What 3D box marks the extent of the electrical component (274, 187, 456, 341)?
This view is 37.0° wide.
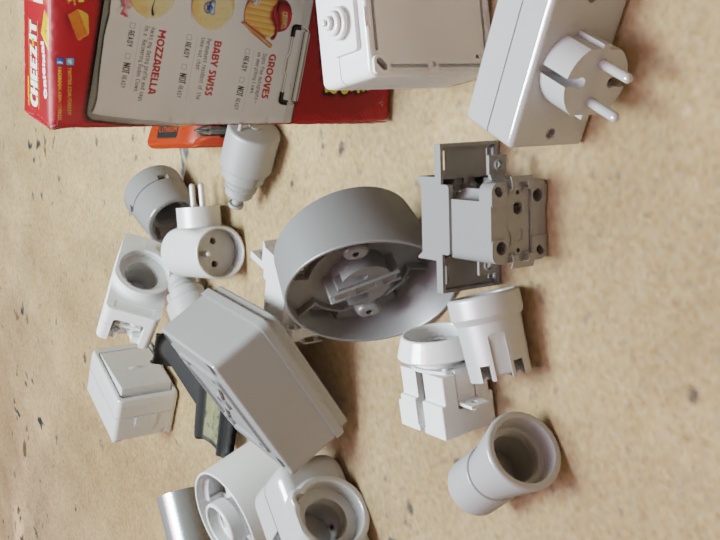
[{"bbox_3d":[0.000,0.000,0.641,0.064,0.099,0.099,65,145,37],"label":"electrical component"}]

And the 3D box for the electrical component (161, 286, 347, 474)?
[{"bbox_3d":[-0.076,0.076,0.765,0.109,0.056,0.108,21,148,58],"label":"electrical component"}]

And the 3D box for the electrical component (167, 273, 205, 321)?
[{"bbox_3d":[-0.149,0.029,0.938,0.040,0.040,0.078,-56,50,47],"label":"electrical component"}]

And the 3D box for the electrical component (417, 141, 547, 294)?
[{"bbox_3d":[0.066,-0.028,0.577,0.064,0.042,0.081,12,107,56],"label":"electrical component"}]

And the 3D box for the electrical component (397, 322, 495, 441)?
[{"bbox_3d":[0.048,0.062,0.622,0.066,0.048,0.055,11,113,57],"label":"electrical component"}]

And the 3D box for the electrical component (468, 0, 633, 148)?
[{"bbox_3d":[0.099,-0.095,0.505,0.075,0.047,0.083,46,133,44],"label":"electrical component"}]

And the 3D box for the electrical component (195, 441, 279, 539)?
[{"bbox_3d":[-0.089,0.193,0.873,0.099,0.064,0.099,32,134,41],"label":"electrical component"}]

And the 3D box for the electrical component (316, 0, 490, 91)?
[{"bbox_3d":[0.017,-0.131,0.584,0.061,0.096,0.061,-1,95,59],"label":"electrical component"}]

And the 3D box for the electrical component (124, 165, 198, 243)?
[{"bbox_3d":[-0.173,-0.057,0.948,0.047,0.055,0.055,50,135,37],"label":"electrical component"}]

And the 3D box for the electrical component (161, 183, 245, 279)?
[{"bbox_3d":[-0.133,-0.033,0.897,0.077,0.043,0.079,3,99,58],"label":"electrical component"}]

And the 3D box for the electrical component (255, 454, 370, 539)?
[{"bbox_3d":[-0.030,0.183,0.763,0.059,0.054,0.095,-55,51,48],"label":"electrical component"}]

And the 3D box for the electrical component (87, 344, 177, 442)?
[{"bbox_3d":[-0.227,0.111,1.059,0.096,0.062,0.061,51,136,41],"label":"electrical component"}]

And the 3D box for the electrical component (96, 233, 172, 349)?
[{"bbox_3d":[-0.203,0.016,0.984,0.055,0.050,0.089,122,159,-45],"label":"electrical component"}]

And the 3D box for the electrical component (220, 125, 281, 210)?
[{"bbox_3d":[-0.086,-0.080,0.814,0.040,0.040,0.078,54,138,38],"label":"electrical component"}]

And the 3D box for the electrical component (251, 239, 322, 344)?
[{"bbox_3d":[-0.042,0.014,0.761,0.081,0.042,0.063,40,132,49],"label":"electrical component"}]

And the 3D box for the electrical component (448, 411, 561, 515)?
[{"bbox_3d":[0.076,0.110,0.591,0.065,0.044,0.044,-54,51,54],"label":"electrical component"}]

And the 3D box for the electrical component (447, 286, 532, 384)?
[{"bbox_3d":[0.072,0.035,0.584,0.040,0.040,0.046,-12,90,58],"label":"electrical component"}]
